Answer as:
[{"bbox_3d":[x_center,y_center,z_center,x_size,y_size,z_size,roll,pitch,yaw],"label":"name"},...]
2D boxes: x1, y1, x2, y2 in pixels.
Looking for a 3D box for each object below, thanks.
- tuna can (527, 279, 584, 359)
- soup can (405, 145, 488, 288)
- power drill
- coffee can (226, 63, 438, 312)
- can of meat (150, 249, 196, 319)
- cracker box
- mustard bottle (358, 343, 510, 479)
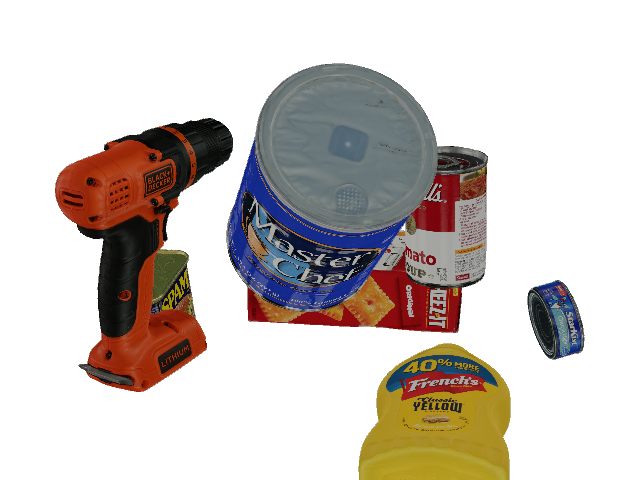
[{"bbox_3d":[0.264,0.090,1.204,0.033,0.086,0.086,-15,1,-5],"label":"tuna can"},{"bbox_3d":[0.103,-0.020,0.877,0.068,0.102,0.068,-2,22,1],"label":"soup can"},{"bbox_3d":[-0.126,0.007,0.819,0.057,0.188,0.184,12,23,29],"label":"power drill"},{"bbox_3d":[0.002,-0.027,0.647,0.102,0.103,0.140,0,-22,-12],"label":"coffee can"},{"bbox_3d":[-0.155,0.069,1.001,0.057,0.084,0.102,1,27,14],"label":"can of meat"},{"bbox_3d":[0.041,0.039,1.131,0.214,0.072,0.164,4,15,6],"label":"cracker box"},{"bbox_3d":[0.087,0.123,0.758,0.096,0.058,0.191,-1,19,11],"label":"mustard bottle"}]
